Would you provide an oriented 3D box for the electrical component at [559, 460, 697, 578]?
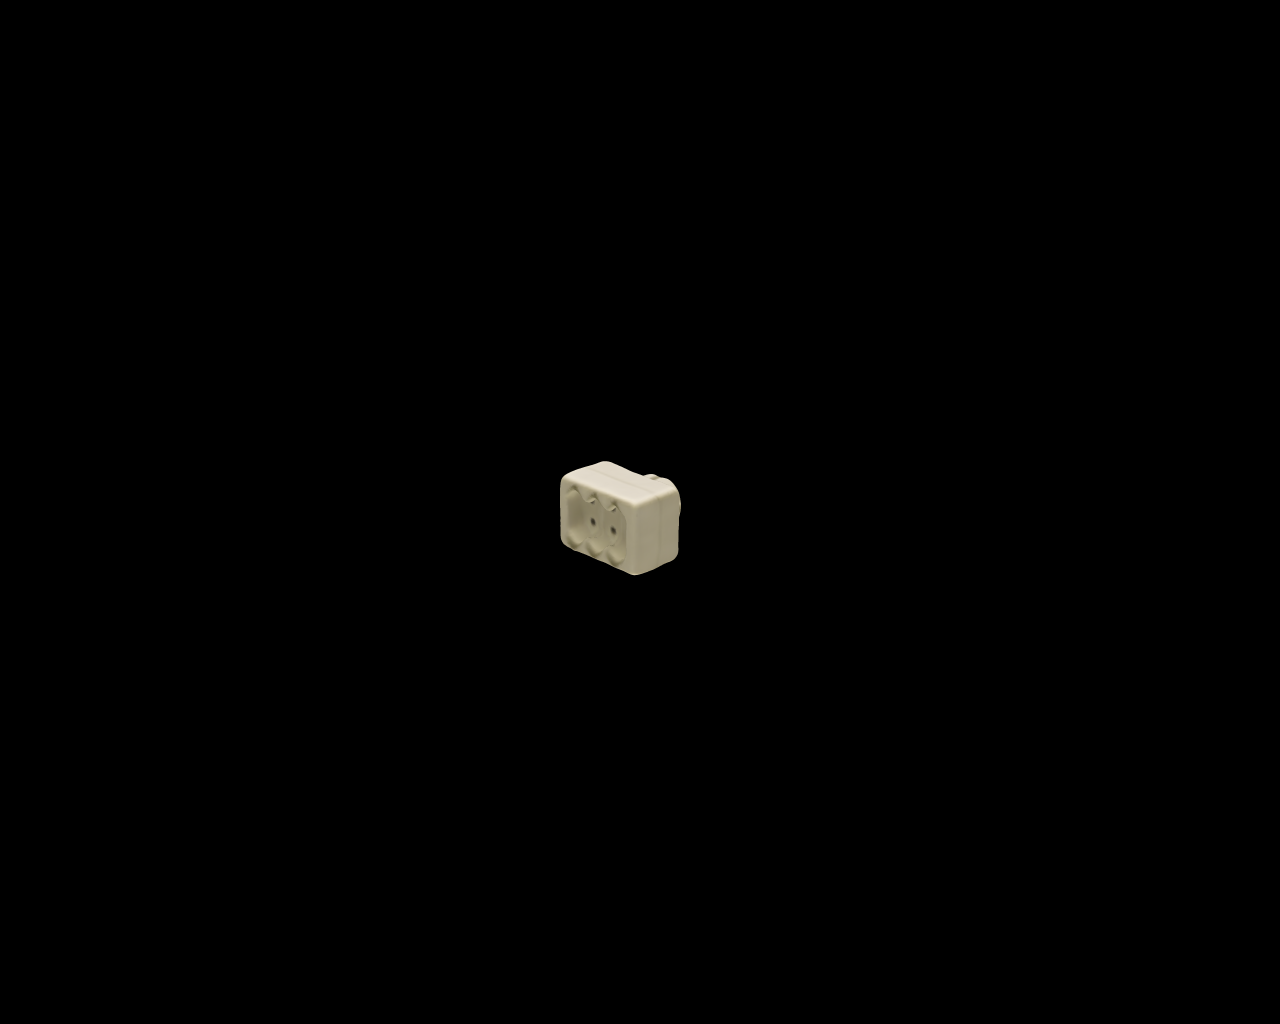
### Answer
[{"bbox_3d":[0.001,-0.003,0.650,0.077,0.047,0.066,-22,32,-40],"label":"electrical component"}]
